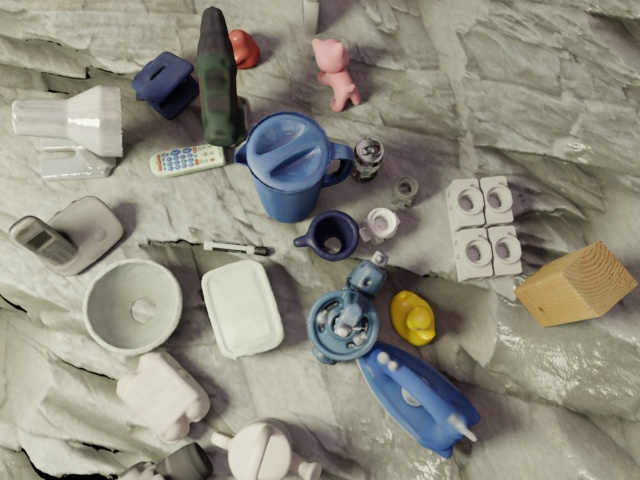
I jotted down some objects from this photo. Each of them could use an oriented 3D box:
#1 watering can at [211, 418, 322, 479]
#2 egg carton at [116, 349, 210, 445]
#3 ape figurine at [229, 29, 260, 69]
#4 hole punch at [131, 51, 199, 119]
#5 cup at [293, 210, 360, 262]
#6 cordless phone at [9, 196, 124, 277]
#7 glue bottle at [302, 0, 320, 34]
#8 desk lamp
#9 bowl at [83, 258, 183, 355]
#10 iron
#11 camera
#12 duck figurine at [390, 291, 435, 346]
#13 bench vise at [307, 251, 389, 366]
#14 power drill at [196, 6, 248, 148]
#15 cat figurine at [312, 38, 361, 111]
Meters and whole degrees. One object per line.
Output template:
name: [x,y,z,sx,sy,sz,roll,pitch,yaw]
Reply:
watering can: [-0.085,0.339,0.904,0.173,0.194,0.101,-3,77,-3]
egg carton: [-0.265,0.264,0.975,0.150,0.069,0.107,42,79,7]
ape figurine: [-0.156,-0.379,1.117,0.076,0.092,0.078,25,77,3]
hole punch: [-0.299,-0.304,1.092,0.101,0.091,0.109,39,78,6]
cup: [0.010,0.004,1.036,0.118,0.095,0.091,-12,78,-5]
cordless phone: [-0.429,-0.019,0.972,0.148,0.185,0.094,-44,82,-11]
glue bottle: [-0.016,-0.477,1.105,0.037,0.173,0.078,-2,77,-3]
desk lamp: [-0.420,-0.183,0.996,0.203,0.213,0.118,-6,77,-4]
bowl: [-0.319,0.119,1.003,0.167,0.075,0.167,1,77,-3]
iron: [0.155,0.250,0.964,0.258,0.141,0.119,41,78,6]
camera: [-0.238,0.408,0.928,0.137,0.101,0.143,-33,81,-9]
duck figurine: [0.170,0.137,1.019,0.077,0.086,0.104,-27,80,-8]
bench vise: [0.047,0.104,0.951,0.121,0.220,0.207,12,77,0]
power drill: [-0.177,-0.264,1.030,0.075,0.208,0.229,-5,77,-4]
cat figurine: [0.034,-0.329,1.102,0.067,0.118,0.128,-27,80,-8]
